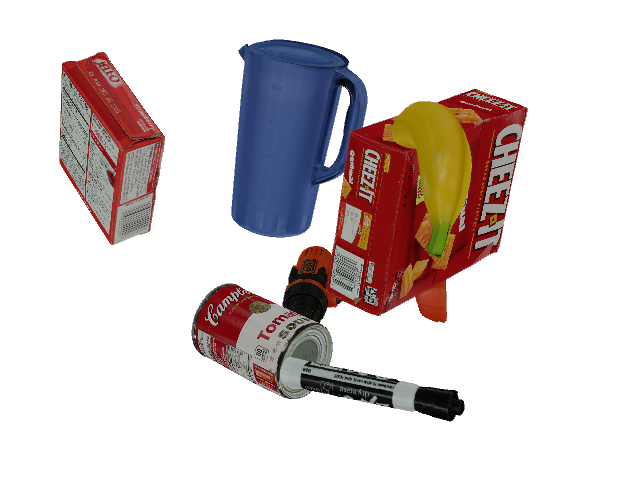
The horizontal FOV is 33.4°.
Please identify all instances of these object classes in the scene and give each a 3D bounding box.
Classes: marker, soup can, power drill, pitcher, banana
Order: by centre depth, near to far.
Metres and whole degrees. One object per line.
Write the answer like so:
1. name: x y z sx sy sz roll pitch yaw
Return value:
1. marker: 0.031 0.092 0.663 0.121 0.020 0.020 8 4 27
2. banana: 0.079 -0.066 0.787 0.037 0.070 0.198 26 25 -16
3. soup can: -0.049 0.084 0.894 0.102 0.068 0.068 22 13 37
4. power drill: 0.051 0.060 1.230 0.188 0.057 0.184 0 28 8
5. pitcher: -0.039 -0.129 1.376 0.144 0.243 0.149 2 23 -18

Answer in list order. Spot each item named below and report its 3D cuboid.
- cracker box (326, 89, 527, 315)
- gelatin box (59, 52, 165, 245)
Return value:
1. cracker box: 0.105 -0.040 1.009 0.072 0.164 0.213 26 31 32
2. gelatin box: -0.124 -0.053 0.628 0.030 0.073 0.089 -22 -29 -30
